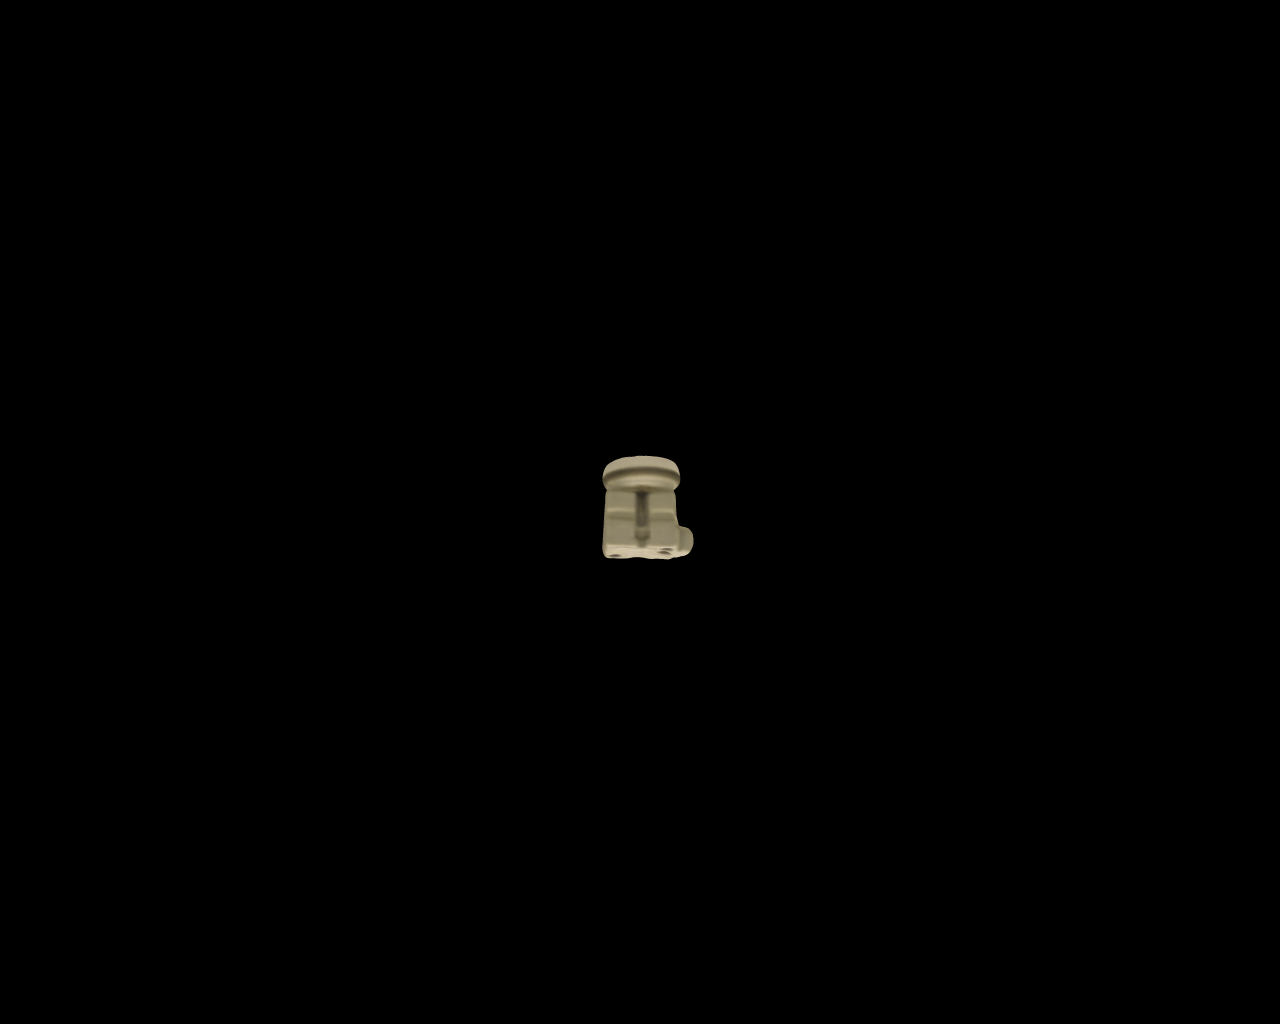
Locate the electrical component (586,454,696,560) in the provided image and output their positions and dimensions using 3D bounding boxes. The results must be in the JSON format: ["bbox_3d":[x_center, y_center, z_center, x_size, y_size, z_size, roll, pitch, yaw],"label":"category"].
[{"bbox_3d":[0.001,-0.003,0.650,0.066,0.055,0.048,1,-15,-5],"label":"electrical component"}]
